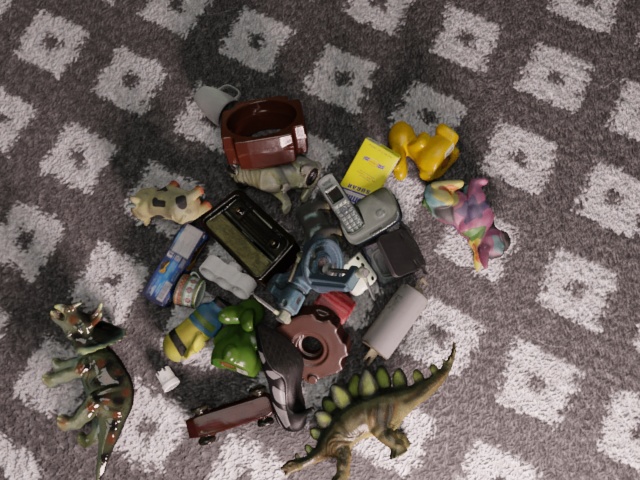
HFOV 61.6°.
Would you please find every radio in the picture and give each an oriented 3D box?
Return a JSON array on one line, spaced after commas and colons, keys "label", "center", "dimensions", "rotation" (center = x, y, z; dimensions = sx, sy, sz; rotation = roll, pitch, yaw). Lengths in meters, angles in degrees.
[{"label": "radio", "center": [-0.161, -0.006, 1.268], "dimensions": [0.131, 0.073, 0.230], "rotation": [-44, 67, -9]}]

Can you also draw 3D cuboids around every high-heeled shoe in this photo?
[{"label": "high-heeled shoe", "center": [-0.096, 0.306, 1.191], "dimensions": [0.086, 0.145, 0.248], "rotation": [-24, 81, -41]}]

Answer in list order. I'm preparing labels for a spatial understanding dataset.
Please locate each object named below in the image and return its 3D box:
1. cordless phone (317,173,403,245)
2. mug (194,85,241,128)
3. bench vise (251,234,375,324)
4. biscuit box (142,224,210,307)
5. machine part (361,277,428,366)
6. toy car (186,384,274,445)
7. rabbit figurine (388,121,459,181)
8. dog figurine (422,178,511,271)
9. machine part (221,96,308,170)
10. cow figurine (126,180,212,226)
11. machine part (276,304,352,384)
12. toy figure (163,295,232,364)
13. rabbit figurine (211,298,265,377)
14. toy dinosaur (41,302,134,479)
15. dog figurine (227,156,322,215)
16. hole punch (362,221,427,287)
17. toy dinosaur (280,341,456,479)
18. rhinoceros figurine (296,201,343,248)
[{"label": "cordless phone", "center": [0.091, -0.094, 1.244], "dimensions": [0.146, 0.089, 0.184], "rotation": [-32, 99, 21]}, {"label": "mug", "center": [-0.261, -0.354, 1.369], "dimensions": [0.107, 0.080, 0.109], "rotation": [34, 84, 16]}, {"label": "bench vise", "center": [-0.003, 0.083, 1.146], "dimensions": [0.223, 0.241, 0.128], "rotation": [-52, 124, -31]}, {"label": "biscuit box", "center": [-0.344, 0.060, 1.288], "dimensions": [0.059, 0.062, 0.202], "rotation": [28, 80, 6]}, {"label": "machine part", "center": [0.173, 0.187, 1.243], "dimensions": [0.079, 0.079, 0.243], "rotation": [37, 82, 8]}, {"label": "toy car", "center": [-0.200, 0.395, 1.217], "dimensions": [0.202, 0.053, 0.089], "rotation": [-17, 88, -6]}, {"label": "rabbit figurine", "center": [0.237, -0.221, 1.330], "dimensions": [0.173, 0.121, 0.162], "rotation": [39, 90, 22]}, {"label": "dog figurine", "center": [0.348, -0.033, 1.277], "dimensions": [0.192, 0.108, 0.219], "rotation": [-5, 80, -1]}, {"label": "machine part", "center": [-0.134, -0.259, 1.298], "dimensions": [0.202, 0.087, 0.201], "rotation": [-11, 41, 0]}, {"label": "cow figurine", "center": [-0.372, -0.082, 1.288], "dimensions": [0.195, 0.085, 0.127], "rotation": [14, 44, 34]}, {"label": "machine part", "center": [-0.020, 0.233, 1.206], "dimensions": [0.179, 0.056, 0.179], "rotation": [3, 107, 9]}, {"label": "toy figure", "center": [-0.284, 0.206, 1.247], "dimensions": [0.089, 0.082, 0.180], "rotation": [37, 85, 19]}, {"label": "rabbit figurine", "center": [-0.184, 0.203, 1.223], "dimensions": [0.121, 0.159, 0.170], "rotation": [11, 63, 13]}, {"label": "toy dinosaur", "center": [-0.492, 0.331, 1.209], "dimensions": [0.192, 0.131, 0.404], "rotation": [-26, 85, -4]}, {"label": "dog figurine", "center": [-0.113, -0.174, 1.326], "dimensions": [0.191, 0.121, 0.172], "rotation": [34, 46, 25]}, {"label": "hole punch", "center": [0.176, 0.041, 1.281], "dimensions": [0.116, 0.092, 0.142], "rotation": [-16, 73, -33]}, {"label": "toy dinosaur", "center": [0.123, 0.385, 1.190], "dimensions": [0.471, 0.105, 0.198], "rotation": [-24, 75, -9]}, {"label": "rhinoceros figurine", "center": [-0.003, -0.004, 1.291], "dimensions": [0.112, 0.073, 0.190], "rotation": [-15, 78, -4]}]
